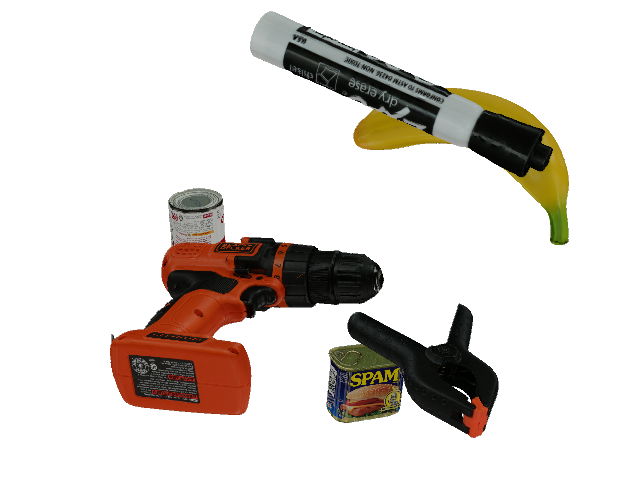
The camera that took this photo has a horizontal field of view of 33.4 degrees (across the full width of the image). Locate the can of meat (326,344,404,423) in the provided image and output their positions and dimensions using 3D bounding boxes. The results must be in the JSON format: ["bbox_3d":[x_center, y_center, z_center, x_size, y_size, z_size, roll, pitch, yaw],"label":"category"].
[{"bbox_3d":[0.059,0.184,1.389,0.102,0.084,0.057,-5,25,-22],"label":"can of meat"}]

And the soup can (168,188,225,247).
[{"bbox_3d":[-0.151,-0.005,1.311,0.068,0.102,0.068,-1,26,0],"label":"soup can"}]

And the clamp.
[{"bbox_3d":[0.111,0.105,0.927,0.120,0.039,0.172,-14,36,-22],"label":"clamp"}]

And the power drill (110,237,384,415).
[{"bbox_3d":[-0.059,0.057,0.803,0.185,0.057,0.187,1,24,18],"label":"power drill"}]

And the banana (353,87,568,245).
[{"bbox_3d":[0.093,-0.065,0.696,0.037,0.070,0.198,19,10,-43],"label":"banana"}]

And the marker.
[{"bbox_3d":[0.029,-0.054,0.398,0.121,0.020,0.020,26,8,16],"label":"marker"}]
